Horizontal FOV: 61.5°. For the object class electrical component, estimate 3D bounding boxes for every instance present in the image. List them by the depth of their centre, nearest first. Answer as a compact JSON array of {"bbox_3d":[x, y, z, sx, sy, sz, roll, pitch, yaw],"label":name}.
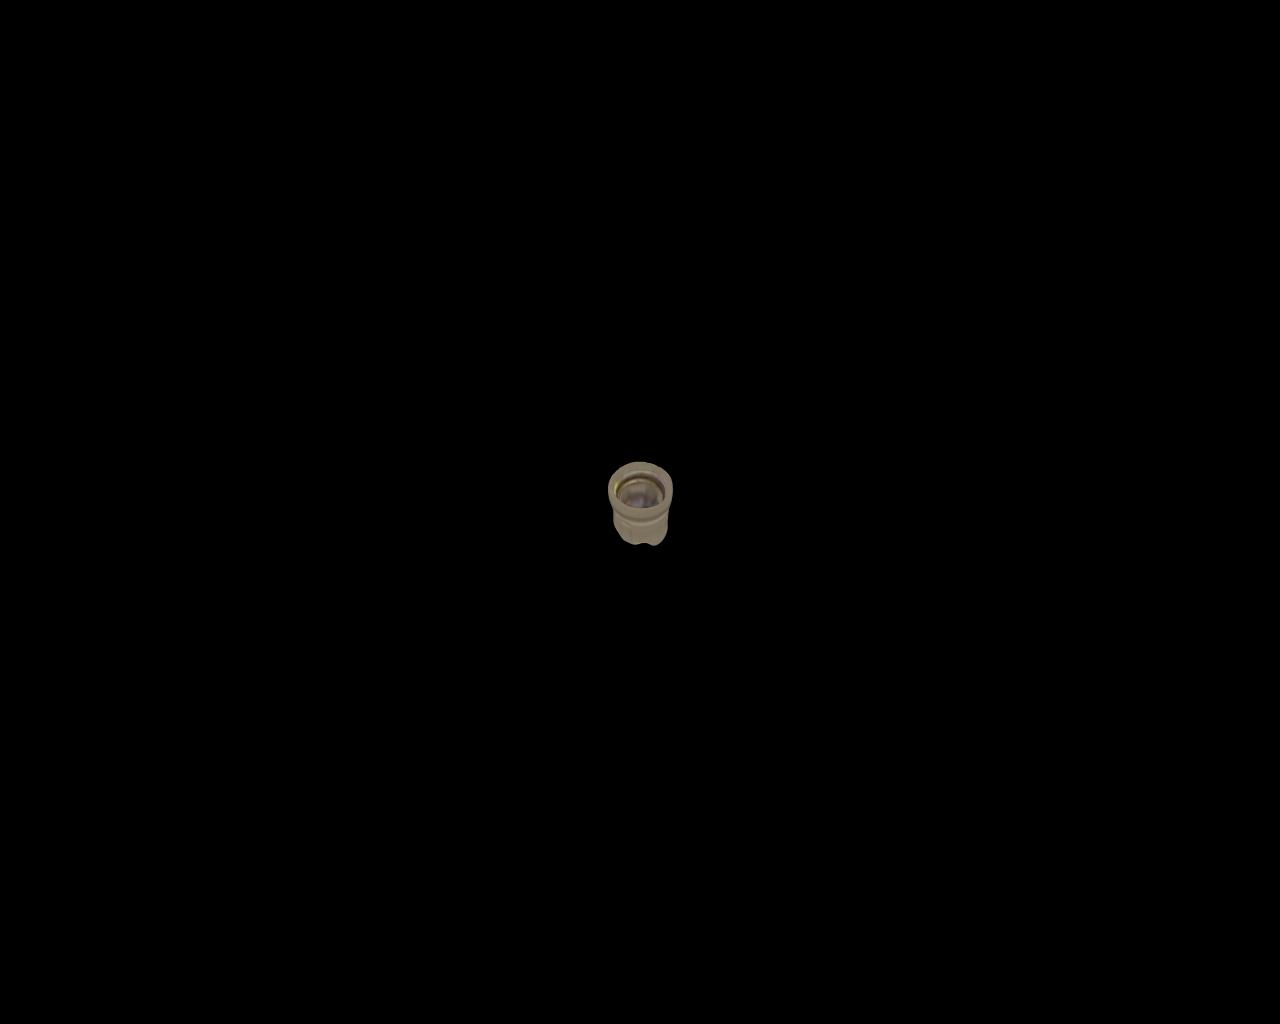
[{"bbox_3d":[0.001,-0.003,0.650,0.040,0.040,0.046,0,-38,0],"label":"electrical component"}]
